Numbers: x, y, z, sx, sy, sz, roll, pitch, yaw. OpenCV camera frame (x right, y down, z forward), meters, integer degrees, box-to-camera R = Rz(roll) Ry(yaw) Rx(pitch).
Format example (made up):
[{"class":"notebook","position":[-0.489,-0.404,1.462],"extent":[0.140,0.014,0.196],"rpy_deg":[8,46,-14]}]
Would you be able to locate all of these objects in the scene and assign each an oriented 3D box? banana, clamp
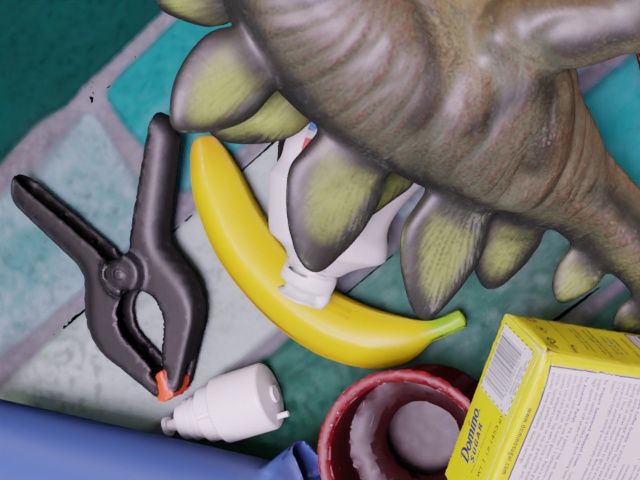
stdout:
[{"class":"banana","position":[-0.012,0.018,0.627],"extent":[0.198,0.037,0.069],"rpy_deg":[36,83,12]},{"class":"clamp","position":[-0.109,0.010,0.651],"extent":[0.120,0.039,0.171],"rpy_deg":[-30,87,24]}]

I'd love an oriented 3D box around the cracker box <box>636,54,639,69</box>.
[{"class":"cracker box","position":[0.219,-0.160,0.503],"extent":[0.164,0.072,0.213],"rpy_deg":[-14,105,17]}]

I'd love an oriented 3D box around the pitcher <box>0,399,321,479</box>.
[{"class":"pitcher","position":[-0.112,0.180,0.612],"extent":[0.243,0.145,0.149],"rpy_deg":[12,59,20]}]

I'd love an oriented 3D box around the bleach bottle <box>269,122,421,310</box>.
[{"class":"bleach bottle","position":[0.044,-0.078,0.563],"extent":[0.102,0.068,0.251],"rpy_deg":[24,101,9]}]

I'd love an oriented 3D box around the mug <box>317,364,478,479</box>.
[{"class":"mug","position":[0.064,0.106,0.578],"extent":[0.117,0.081,0.093],"rpy_deg":[-31,82,15]}]

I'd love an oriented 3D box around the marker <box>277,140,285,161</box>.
[{"class":"marker","position":[-0.016,-0.094,0.633],"extent":[0.020,0.020,0.121],"rpy_deg":[2,91,17]}]

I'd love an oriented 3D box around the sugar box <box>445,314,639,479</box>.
[{"class":"sugar box","position":[0.158,0.095,0.516],"extent":[0.176,0.048,0.093],"rpy_deg":[10,111,-22]}]
